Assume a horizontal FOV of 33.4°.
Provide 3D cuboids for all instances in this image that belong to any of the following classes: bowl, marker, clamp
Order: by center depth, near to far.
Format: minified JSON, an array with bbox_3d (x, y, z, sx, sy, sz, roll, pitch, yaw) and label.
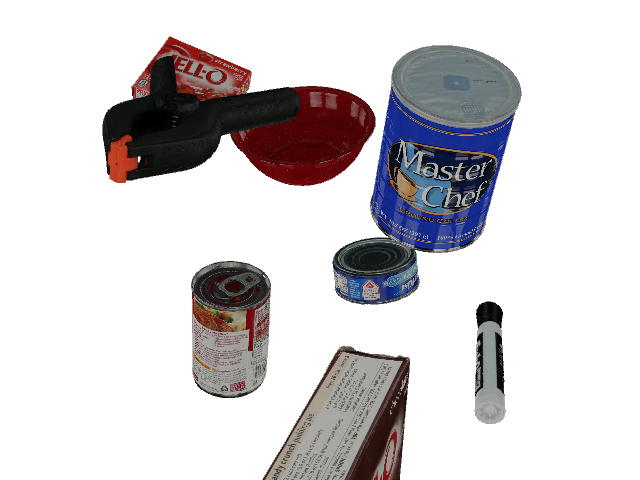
[{"bbox_3d":[0.113,0.078,0.712,0.020,0.020,0.121,0,29,9],"label":"marker"},{"bbox_3d":[-0.105,-0.089,0.749,0.120,0.039,0.171,17,29,27],"label":"clamp"},{"bbox_3d":[-0.019,-0.109,1.193,0.162,0.055,0.162,-3,38,2],"label":"bowl"}]

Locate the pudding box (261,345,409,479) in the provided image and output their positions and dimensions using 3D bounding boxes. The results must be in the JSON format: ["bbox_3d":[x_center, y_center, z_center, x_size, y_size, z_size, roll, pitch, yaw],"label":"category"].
[{"bbox_3d":[0.007,0.113,0.467,0.039,0.090,0.113,10,29,13],"label":"pudding box"}]

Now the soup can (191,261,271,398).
[{"bbox_3d":[-0.078,0.078,0.932,0.068,0.102,0.068,3,35,-2],"label":"soup can"}]

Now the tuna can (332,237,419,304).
[{"bbox_3d":[0.055,0.029,1.069,0.086,0.034,0.086,-6,25,3],"label":"tuna can"}]

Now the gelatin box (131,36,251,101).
[{"bbox_3d":[-0.120,-0.143,0.995,0.089,0.073,0.030,25,-33,7],"label":"gelatin box"}]

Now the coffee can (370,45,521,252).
[{"bbox_3d":[0.100,-0.075,0.884,0.102,0.140,0.103,4,44,-4],"label":"coffee can"}]
